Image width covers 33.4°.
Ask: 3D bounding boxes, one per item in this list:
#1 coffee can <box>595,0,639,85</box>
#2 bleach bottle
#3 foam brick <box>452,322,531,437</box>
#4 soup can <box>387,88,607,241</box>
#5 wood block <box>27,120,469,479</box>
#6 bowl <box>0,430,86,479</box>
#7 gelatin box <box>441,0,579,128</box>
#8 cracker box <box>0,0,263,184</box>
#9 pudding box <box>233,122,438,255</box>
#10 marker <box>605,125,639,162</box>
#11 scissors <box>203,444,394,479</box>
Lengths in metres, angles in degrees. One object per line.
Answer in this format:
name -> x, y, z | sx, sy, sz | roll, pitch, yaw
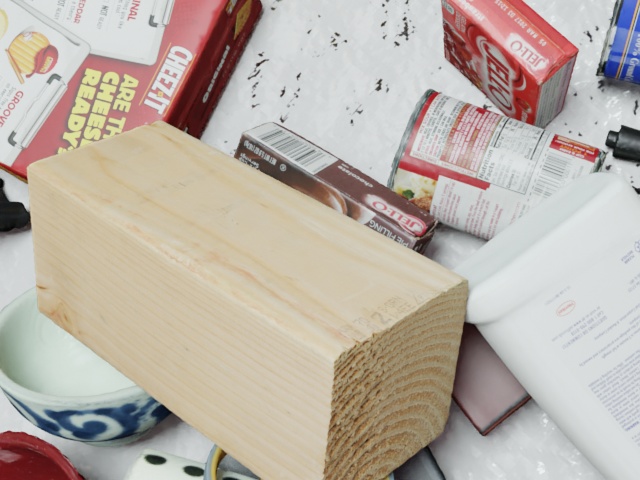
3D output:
coffee can -> 0.227, -0.120, 0.557 | 0.140, 0.102, 0.103 | 16, 82, 12
bleach bottle -> 0.171, 0.094, 0.512 | 0.102, 0.068, 0.251 | -37, 99, -1
foam brick -> 0.100, 0.061, 0.568 | 0.078, 0.053, 0.051 | -39, 76, -1
soup can -> 0.095, -0.034, 0.580 | 0.102, 0.068, 0.068 | 21, 83, 13
wood block -> -0.041, 0.027, 0.511 | 0.206, 0.090, 0.091 | 28, 129, 35
bowl -> -0.153, 0.185, 0.567 | 0.162, 0.055, 0.162 | -11, 71, 33
gelatin box -> 0.101, -0.101, 0.581 | 0.030, 0.089, 0.073 | -42, 75, -3
cracker box -> -0.166, -0.120, 0.640 | 0.214, 0.072, 0.164 | 25, 85, 12
pudding box -> -0.004, 0.001, 0.584 | 0.113, 0.039, 0.090 | 34, 122, 16
marker -> 0.217, -0.040, 0.586 | 0.121, 0.020, 0.020 | 17, 82, 12
scissors -> -0.013, 0.079, 0.538 | 0.096, 0.201, 0.016 | 6, 120, -2
